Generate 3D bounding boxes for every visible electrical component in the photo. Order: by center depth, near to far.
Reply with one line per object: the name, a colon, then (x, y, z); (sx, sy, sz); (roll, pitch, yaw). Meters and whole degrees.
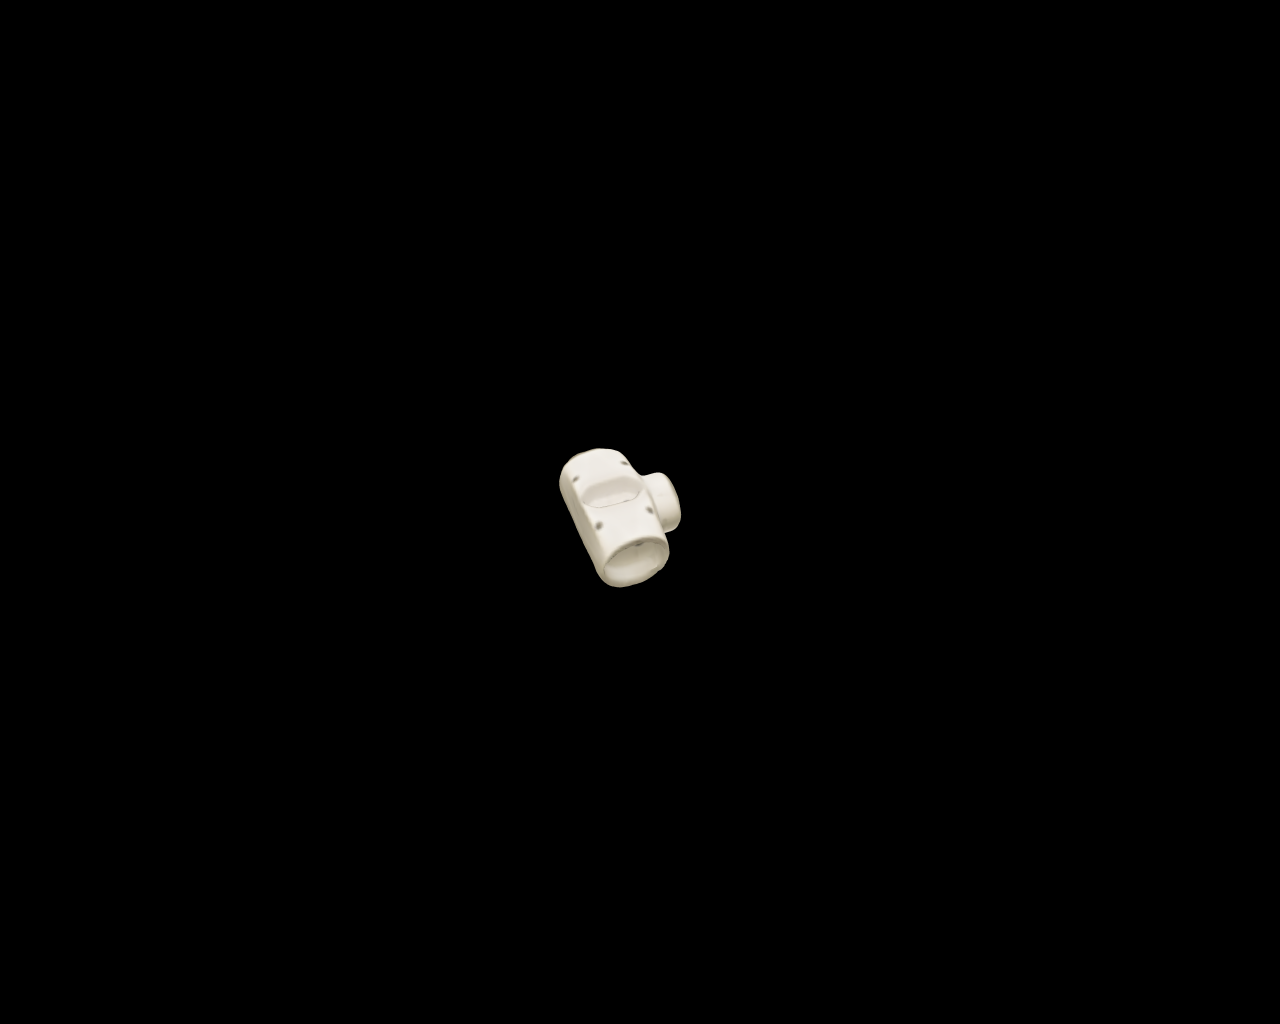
electrical component: (0.001, -0.003, 0.650); (0.079, 0.077, 0.043); (-16, -39, -13)
